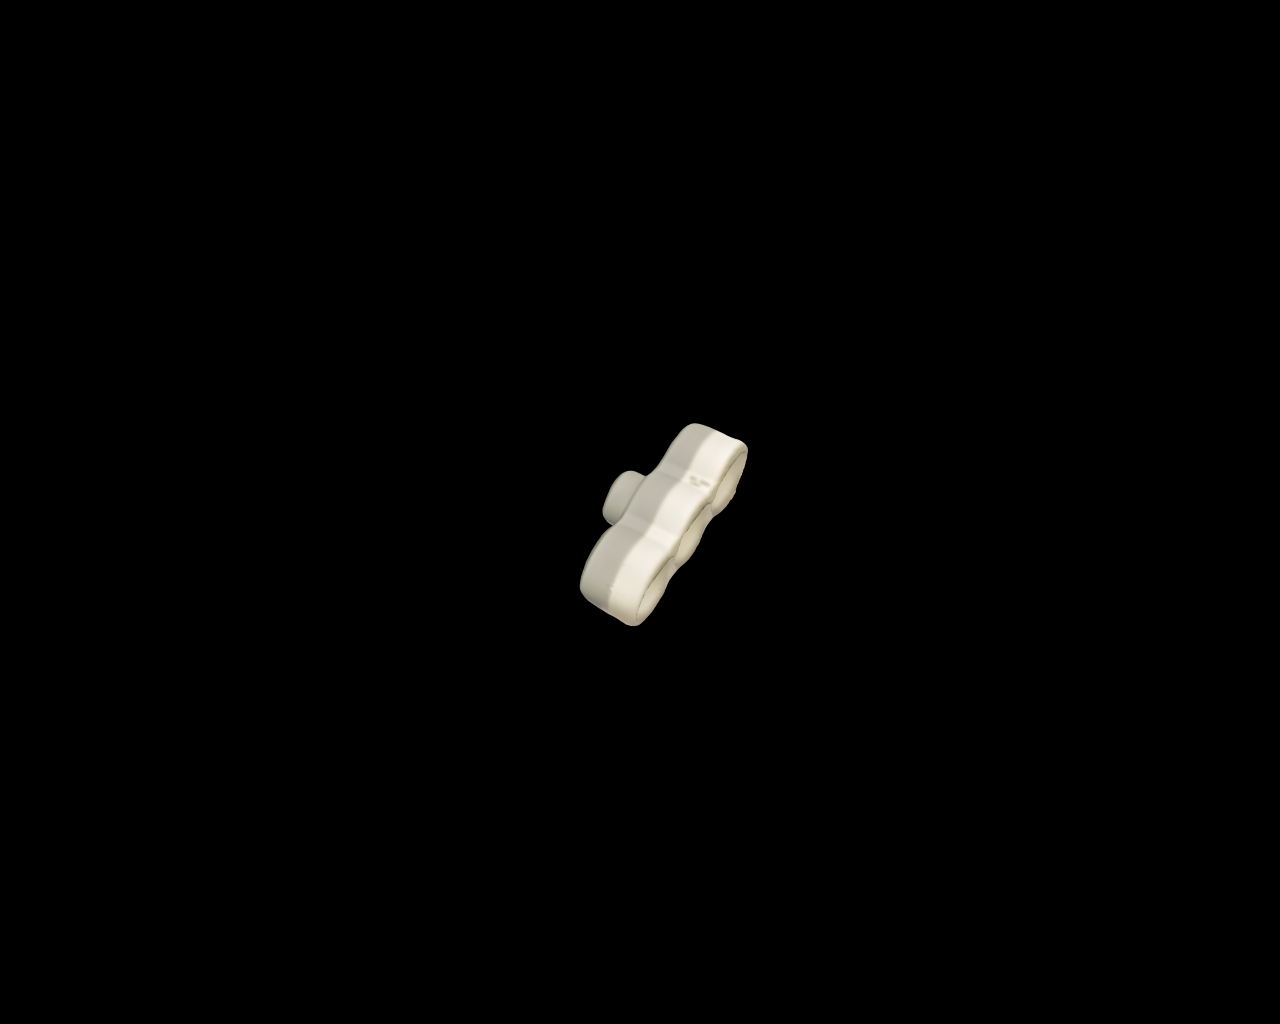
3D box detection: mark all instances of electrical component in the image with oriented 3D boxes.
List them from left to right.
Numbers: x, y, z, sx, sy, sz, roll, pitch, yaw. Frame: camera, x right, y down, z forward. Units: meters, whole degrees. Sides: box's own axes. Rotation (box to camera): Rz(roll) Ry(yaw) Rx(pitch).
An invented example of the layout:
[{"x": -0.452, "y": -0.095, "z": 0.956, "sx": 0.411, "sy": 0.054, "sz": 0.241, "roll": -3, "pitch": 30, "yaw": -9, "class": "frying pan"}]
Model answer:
[{"x": 0.001, "y": -0.003, "z": 0.650, "sx": 0.074, "sy": 0.138, "sz": 0.052, "roll": 28, "pitch": -28, "yaw": 16, "class": "electrical component"}]
